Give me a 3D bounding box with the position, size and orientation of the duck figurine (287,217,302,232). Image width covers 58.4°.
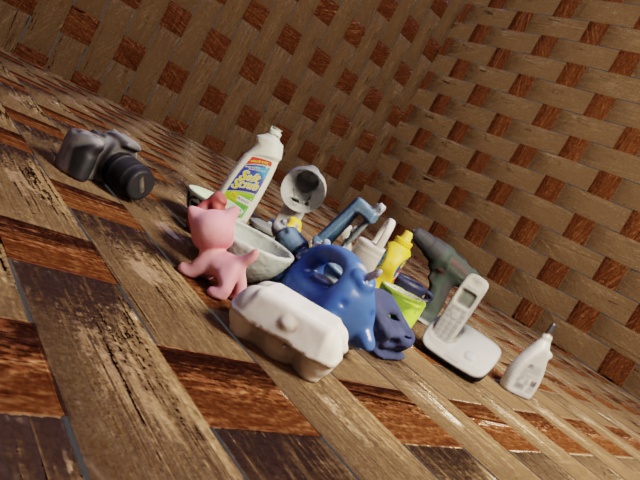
[{"bbox_3d":[-0.074,-0.016,1.395,0.077,0.086,0.105,30,7,12],"label":"duck figurine"}]

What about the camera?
[{"bbox_3d":[-0.370,-0.139,1.033,0.136,0.101,0.144,32,8,27],"label":"camera"}]

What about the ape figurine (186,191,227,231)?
[{"bbox_3d":[-0.206,-0.049,1.075,0.078,0.092,0.075,22,10,-46],"label":"ape figurine"}]

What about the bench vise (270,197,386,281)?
[{"bbox_3d":[0.008,0.004,1.013,0.207,0.219,0.121,29,7,5],"label":"bench vise"}]

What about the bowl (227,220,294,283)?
[{"bbox_3d":[-0.131,0.022,0.933,0.167,0.075,0.167,29,7,-3],"label":"bowl"}]

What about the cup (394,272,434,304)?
[{"bbox_3d":[0.198,0.138,1.338,0.118,0.095,0.091,28,7,-11],"label":"cup"}]

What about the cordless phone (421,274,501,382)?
[{"bbox_3d":[0.301,0.171,1.131,0.147,0.185,0.094,32,7,22],"label":"cordless phone"}]

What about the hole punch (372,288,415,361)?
[{"bbox_3d":[0.111,0.142,0.965,0.100,0.091,0.109,34,8,35],"label":"hole punch"}]

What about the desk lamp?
[{"bbox_3d":[-0.064,-0.108,1.577,0.118,0.213,0.203,28,7,-6],"label":"desk lamp"}]

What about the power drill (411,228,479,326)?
[{"bbox_3d":[0.287,0.106,1.451,0.230,0.208,0.075,28,7,-10],"label":"power drill"}]

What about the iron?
[{"bbox_3d":[0.007,0.065,0.892,0.119,0.141,0.257,25,8,-31],"label":"iron"}]

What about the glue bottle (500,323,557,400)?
[{"bbox_3d":[0.455,0.251,1.215,0.078,0.173,0.037,27,7,-19],"label":"glue bottle"}]

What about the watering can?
[{"bbox_3d":[0.126,0.028,1.433,0.173,0.194,0.100,26,7,-23],"label":"watering can"}]

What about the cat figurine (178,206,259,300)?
[{"bbox_3d":[-0.141,0.008,0.809,0.127,0.118,0.067,32,7,24],"label":"cat figurine"}]

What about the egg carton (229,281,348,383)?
[{"bbox_3d":[-0.037,0.108,0.702,0.150,0.069,0.107,30,7,8],"label":"egg carton"}]
